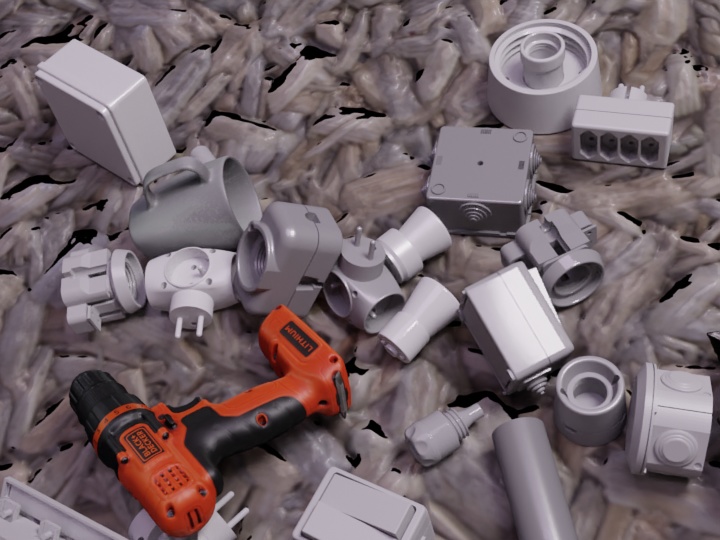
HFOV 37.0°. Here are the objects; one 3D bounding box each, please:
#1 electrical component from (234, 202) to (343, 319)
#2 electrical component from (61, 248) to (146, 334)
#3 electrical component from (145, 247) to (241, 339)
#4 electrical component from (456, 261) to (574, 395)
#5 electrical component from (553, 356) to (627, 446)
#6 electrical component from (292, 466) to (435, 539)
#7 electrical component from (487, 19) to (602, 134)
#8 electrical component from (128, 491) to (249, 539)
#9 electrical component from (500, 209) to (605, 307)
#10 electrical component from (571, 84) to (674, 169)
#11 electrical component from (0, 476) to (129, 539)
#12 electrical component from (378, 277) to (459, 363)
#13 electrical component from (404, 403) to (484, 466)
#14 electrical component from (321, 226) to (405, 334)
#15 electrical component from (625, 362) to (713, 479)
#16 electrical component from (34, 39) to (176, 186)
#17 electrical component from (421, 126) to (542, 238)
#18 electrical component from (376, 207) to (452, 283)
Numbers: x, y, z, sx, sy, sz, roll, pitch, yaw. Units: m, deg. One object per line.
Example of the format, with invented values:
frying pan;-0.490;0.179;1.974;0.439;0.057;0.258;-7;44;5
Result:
electrical component;-0.064;-0.007;0.891;0.059;0.095;0.053;6;38;-33
electrical component;-0.224;0.014;0.944;0.057;0.058;0.078;-13;53;6
electrical component;-0.144;0.024;0.927;0.077;0.044;0.079;-5;54;8
electrical component;0.125;0.050;0.831;0.061;0.061;0.096;-27;74;-8
electrical component;0.173;0.097;0.807;0.055;0.047;0.055;-6;54;8
electrical component;0.008;0.190;0.767;0.096;0.061;0.061;19;61;23
electrical component;0.170;-0.186;1.000;0.108;0.060;0.108;-6;54;8
electrical component;-0.119;0.198;0.798;0.079;0.044;0.077;-40;57;-16
electrical component;0.163;-0.008;0.878;0.078;0.058;0.057;-24;51;-6
electrical component;0.237;-0.137;0.960;0.083;0.047;0.075;8;58;18
electrical component;-0.233;0.215;0.791;0.121;0.063;0.078;20;102;24
electrical component;0.046;0.043;0.877;0.044;0.044;0.065;35;73;30
electrical component;0.066;0.122;0.820;0.061;0.035;0.035;-29;55;-12
electrical component;0.000;0.000;0.893;0.044;0.079;0.077;-22;51;-30
electrical component;0.220;0.109;0.770;0.051;0.080;0.080;8;57;11
electrical component;-0.243;-0.150;1.033;0.109;0.108;0.056;30;64;28
electrical component;0.107;-0.079;0.945;0.100;0.048;0.099;4;57;15
electrical component;0.044;-0.021;0.919;0.055;0.045;0.045;-37;56;-14
